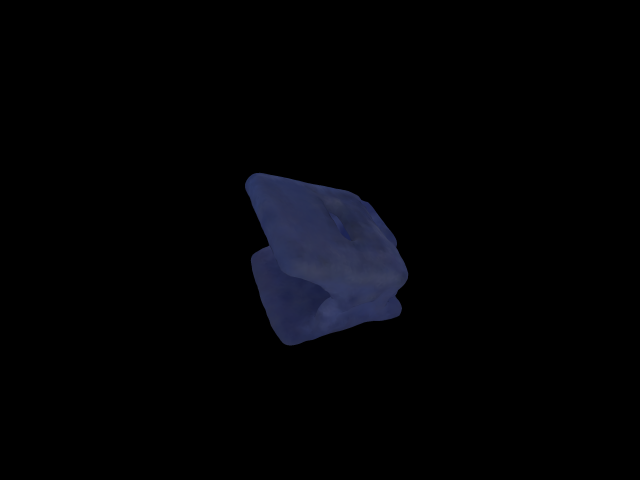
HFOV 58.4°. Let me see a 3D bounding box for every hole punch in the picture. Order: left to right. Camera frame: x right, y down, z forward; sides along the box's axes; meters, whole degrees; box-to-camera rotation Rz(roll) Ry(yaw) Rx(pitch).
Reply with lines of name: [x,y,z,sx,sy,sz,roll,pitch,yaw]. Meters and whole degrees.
hole punch: [0.004,0.001,0.400,0.101,0.091,0.108,-14,43,-15]
